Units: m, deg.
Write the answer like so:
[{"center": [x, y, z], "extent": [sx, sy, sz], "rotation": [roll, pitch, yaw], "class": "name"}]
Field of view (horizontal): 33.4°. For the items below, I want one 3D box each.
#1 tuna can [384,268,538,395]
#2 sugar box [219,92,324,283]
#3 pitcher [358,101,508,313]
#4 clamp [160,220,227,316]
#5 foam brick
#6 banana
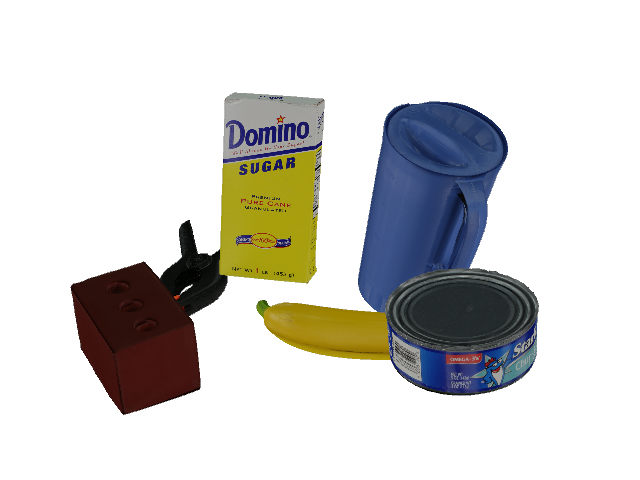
[{"center": [0.080, 0.051, 0.607], "extent": [0.086, 0.034, 0.086], "rotation": [-5, 28, 2], "class": "tuna can"}, {"center": [-0.048, -0.051, 1.034], "extent": [0.093, 0.176, 0.048], "rotation": [5, 17, 9], "class": "sugar box"}, {"center": [0.117, -0.019, 1.185], "extent": [0.145, 0.243, 0.149], "rotation": [24, 43, 14], "class": "pitcher"}, {"center": [-0.128, 0.031, 1.248], "extent": [0.120, 0.039, 0.171], "rotation": [-6, 38, 18], "class": "clamp"}, {"center": [-0.115, 0.060, 0.660], "extent": [0.052, 0.051, 0.078], "rotation": [-18, 37, -26], "class": "foam brick"}, {"center": [0.038, 0.068, 0.850], "extent": [0.198, 0.037, 0.069], "rotation": [6, 29, 10], "class": "banana"}]
